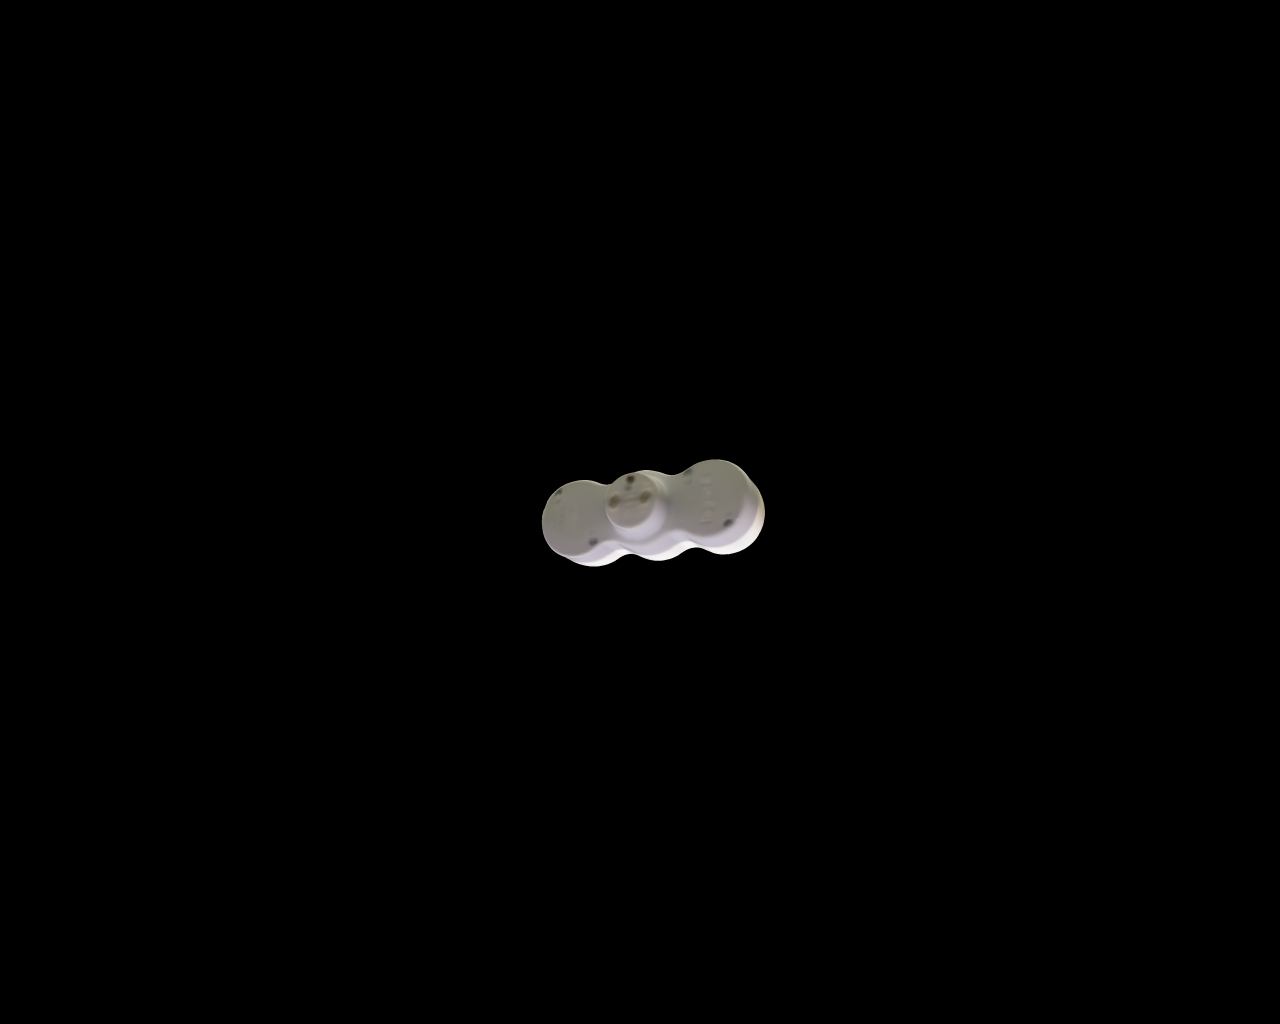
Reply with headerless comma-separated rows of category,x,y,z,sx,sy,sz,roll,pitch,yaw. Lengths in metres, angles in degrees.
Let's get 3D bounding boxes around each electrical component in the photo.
electrical component,0.001,-0.003,0.650,0.138,0.052,0.073,-7,-19,20
